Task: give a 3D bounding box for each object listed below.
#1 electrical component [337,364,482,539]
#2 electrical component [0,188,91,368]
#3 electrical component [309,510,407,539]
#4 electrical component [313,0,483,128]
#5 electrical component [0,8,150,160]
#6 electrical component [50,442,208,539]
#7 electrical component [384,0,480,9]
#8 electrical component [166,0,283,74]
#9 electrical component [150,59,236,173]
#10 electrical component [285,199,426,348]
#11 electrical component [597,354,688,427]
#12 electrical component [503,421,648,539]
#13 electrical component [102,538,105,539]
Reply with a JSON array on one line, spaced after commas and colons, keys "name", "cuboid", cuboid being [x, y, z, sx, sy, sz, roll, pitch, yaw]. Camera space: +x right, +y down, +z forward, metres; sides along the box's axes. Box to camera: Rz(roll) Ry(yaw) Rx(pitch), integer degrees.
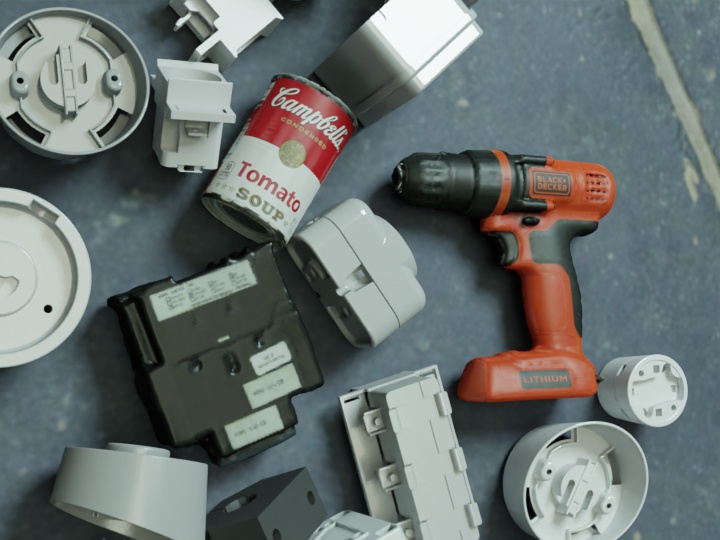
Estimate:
[{"name": "electrical component", "cuboid": [0.041, 0.137, 0.763, 0.079, 0.063, 0.121, -16, 92, -21]}, {"name": "electrical component", "cuboid": [-0.226, 0.006, 0.669, 0.108, 0.060, 0.108, 1, 86, -21]}, {"name": "electrical component", "cuboid": [-0.026, 0.210, 0.709, 0.109, 0.109, 0.056, -24, 93, -21]}, {"name": "electrical component", "cuboid": [0.025, -0.152, 0.750, 0.078, 0.113, 0.057, -45, 99, -18]}, {"name": "electrical component", "cuboid": [-0.188, -0.118, 0.689, 0.099, 0.064, 0.099, 1, 86, -21]}, {"name": "electrical component", "cuboid": [-0.143, 0.143, 0.674, 0.099, 0.099, 0.064, 12, 76, -20]}, {"name": "electrical component", "cuboid": [0.065, -0.247, 0.774, 0.056, 0.109, 0.108, 9, 83, -18]}, {"name": "electrical component", "cuboid": [-0.095, -0.179, 0.742, 0.081, 0.042, 0.063, -44, 101, -19]}, {"name": "electrical component", "cuboid": [-0.113, -0.102, 0.714, 0.042, 0.081, 0.063, 0, 115, -21]}, {"name": "electrical component", "cuboid": [0.000, 0.000, 0.761, 0.059, 0.054, 0.095, -37, 100, -19]}, {"name": "electrical component", "cuboid": [0.220, 0.094, 0.845, 0.055, 0.047, 0.055, 1, 86, -21]}, {"name": "electrical component", "cuboid": [0.160, 0.161, 0.808, 0.099, 0.064, 0.099, 1, 86, -21]}, {"name": "electrical component", "cuboid": [-0.147, 0.215, 0.685, 0.081, 0.064, 0.042, 46, 71, -13]}]
